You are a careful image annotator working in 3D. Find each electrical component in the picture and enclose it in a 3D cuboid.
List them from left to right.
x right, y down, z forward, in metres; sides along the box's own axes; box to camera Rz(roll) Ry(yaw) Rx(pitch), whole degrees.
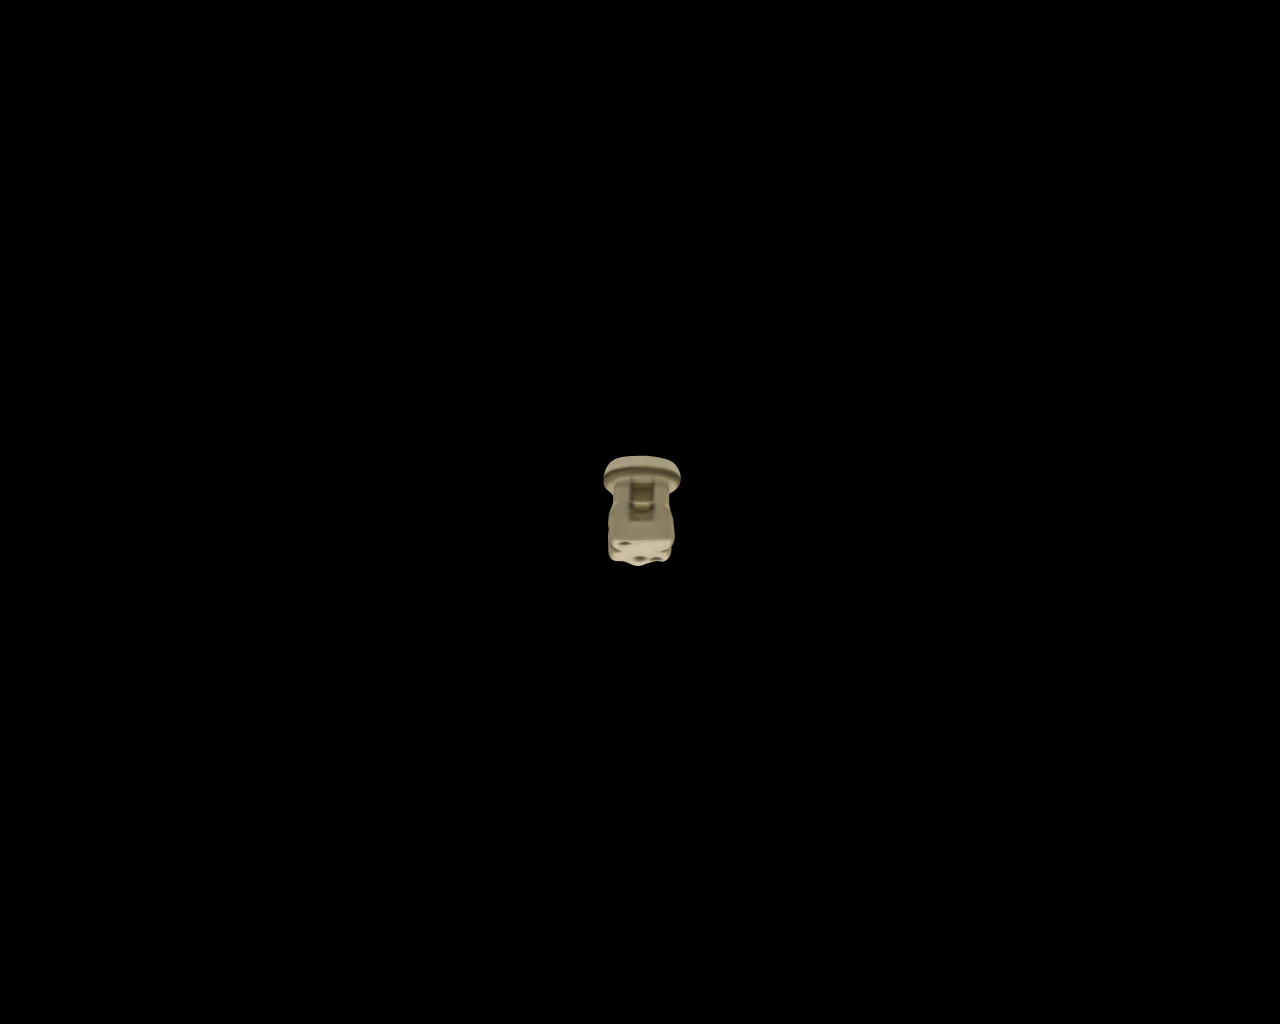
[{"bbox_3d":[0.001,-0.003,0.650,0.048,0.055,0.066,1,-19,-3],"label":"electrical component"}]
